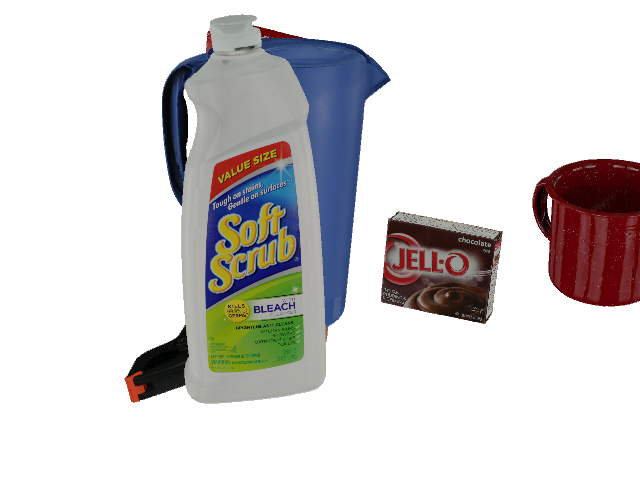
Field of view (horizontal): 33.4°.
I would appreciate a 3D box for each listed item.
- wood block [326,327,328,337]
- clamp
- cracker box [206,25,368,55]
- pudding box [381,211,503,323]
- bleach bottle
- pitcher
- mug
[{"bbox_3d":[-0.033,0.053,1.455,0.090,0.206,0.090,11,22,11],"label":"wood block"},{"bbox_3d":[-0.131,0.118,1.130,0.120,0.039,0.171,-9,21,36],"label":"clamp"},{"bbox_3d":[-0.046,-0.103,1.118,0.164,0.214,0.071,20,27,29],"label":"cracker box"},{"bbox_3d":[0.120,0.026,1.065,0.114,0.090,0.039,10,22,18],"label":"pudding box"},{"bbox_3d":[-0.052,-0.019,0.700,0.102,0.251,0.068,-6,22,-2],"label":"bleach bottle"},{"bbox_3d":[-0.039,-0.048,0.913,0.144,0.243,0.149,-17,27,-41],"label":"pitcher"},{"bbox_3d":[0.204,-0.009,0.799,0.093,0.081,0.117,-24,35,-32],"label":"mug"}]
